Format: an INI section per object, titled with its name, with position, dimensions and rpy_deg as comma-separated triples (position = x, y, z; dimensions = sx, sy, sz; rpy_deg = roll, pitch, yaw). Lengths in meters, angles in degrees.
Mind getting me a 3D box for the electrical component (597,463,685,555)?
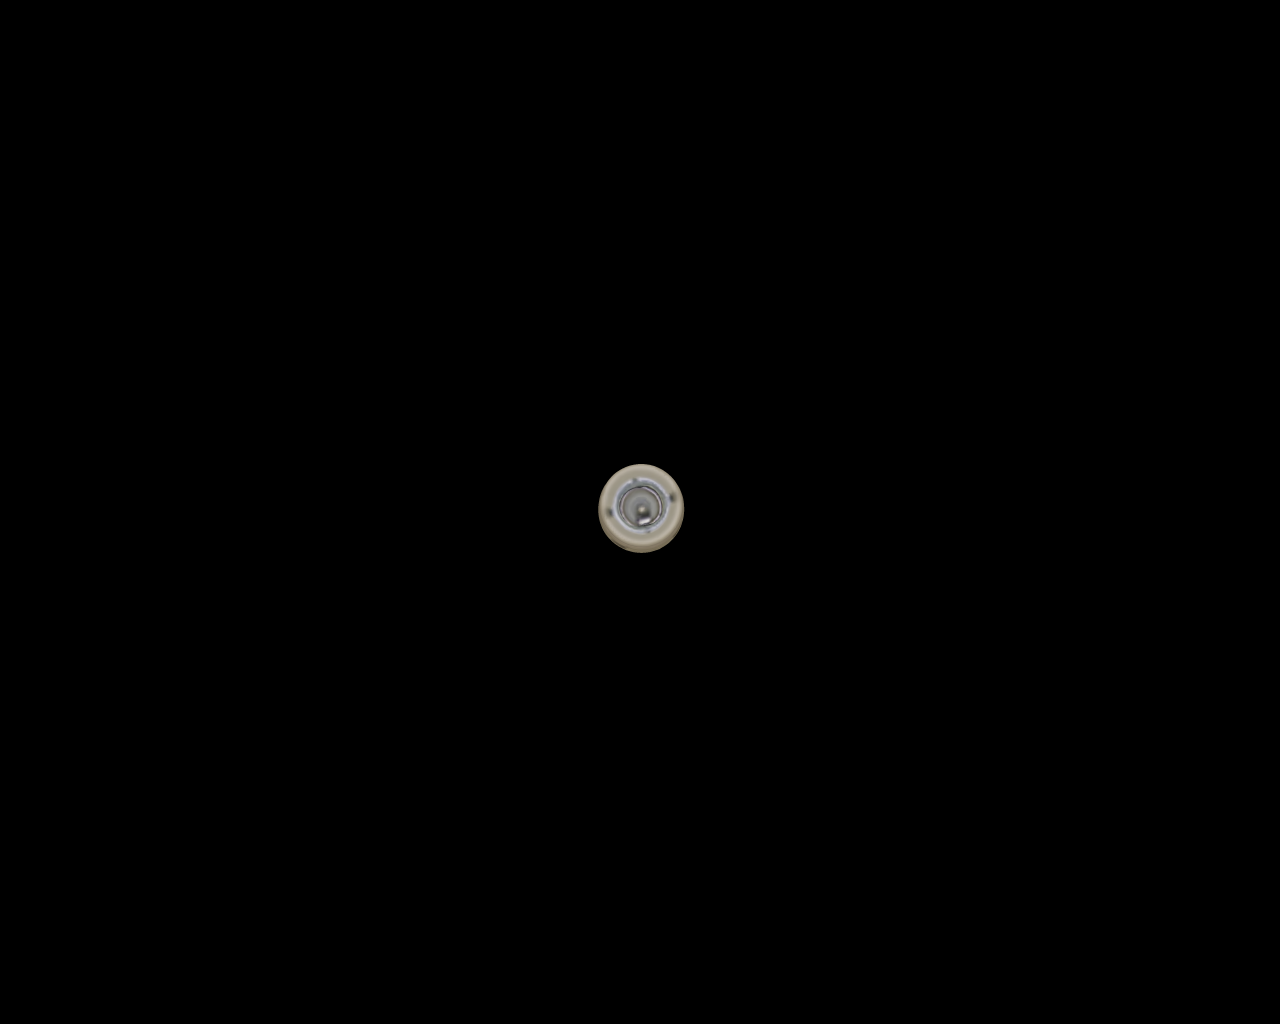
[electrical component]
position = 0.001, -0.003, 0.650
dimensions = 0.055, 0.055, 0.047
rpy_deg = 0, -4, 0
